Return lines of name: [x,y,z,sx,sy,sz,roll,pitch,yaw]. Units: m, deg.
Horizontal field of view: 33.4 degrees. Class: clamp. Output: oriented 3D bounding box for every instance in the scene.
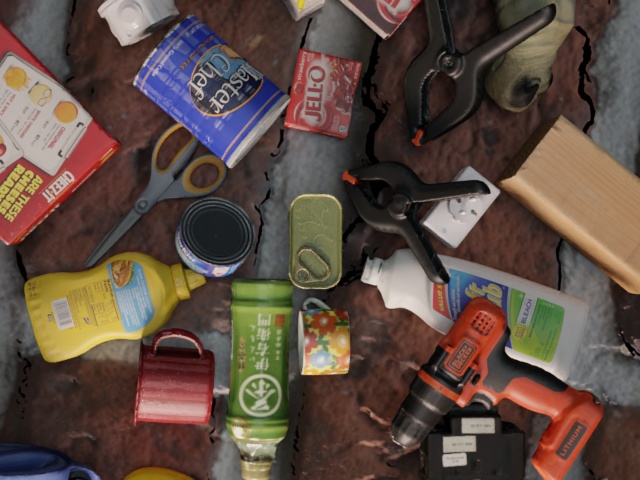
clamp: [0.158,-0.197,1.174,0.165,0.036,0.210,24,110,25]
clamp: [0.096,-0.027,1.174,0.172,0.039,0.120,20,93,33]

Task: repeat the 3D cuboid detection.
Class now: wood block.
wood block: [0.311,-0.037,1.198,0.206,0.090,0.091,39,86,-3]

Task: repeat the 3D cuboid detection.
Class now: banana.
banana: [-0.142,0.304,1.194,0.198,0.037,0.070,27,107,-2]

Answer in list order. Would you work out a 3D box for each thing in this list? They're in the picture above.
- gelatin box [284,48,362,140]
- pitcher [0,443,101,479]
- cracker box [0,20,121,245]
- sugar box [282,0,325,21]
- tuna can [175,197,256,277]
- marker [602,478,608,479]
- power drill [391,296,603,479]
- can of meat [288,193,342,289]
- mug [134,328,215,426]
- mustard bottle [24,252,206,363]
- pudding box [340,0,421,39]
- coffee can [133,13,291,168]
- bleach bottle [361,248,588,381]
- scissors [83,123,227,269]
gelatin box: [0.003,-0.165,1.207,0.073,0.030,0.089,12,89,-4]
pitcher: [-0.330,0.346,1.139,0.149,0.144,0.243,5,93,22]
cracker box: [-0.350,-0.126,1.163,0.164,0.072,0.213,-44,93,-2]
sugar box: [-0.026,-0.299,1.133,0.048,0.176,0.093,-30,93,-2]
tuna can: [-0.116,-0.003,1.178,0.086,0.034,0.086,9,60,-17]
marker: [0.279,0.306,1.229,0.121,0.020,0.020,-22,91,-4]
power drill: [0.192,0.181,1.147,0.187,0.057,0.184,33,94,-1]
can of meat: [-0.008,0.002,1.178,0.057,0.084,0.102,0,90,-4]
mug: [-0.157,0.148,1.161,0.081,0.093,0.117,5,114,-9]
mustard bottle: [-0.220,0.065,1.176,0.191,0.058,0.096,-16,86,-4]
pudding box: [0.063,-0.297,1.207,0.113,0.039,0.090,40,87,-3]
coffee can: [-0.117,-0.162,1.163,0.140,0.103,0.103,41,87,-3]
bleach bottle: [0.167,0.077,1.202,0.251,0.068,0.102,17,89,-1]
scissors: [-0.178,-0.037,1.201,0.096,0.016,0.202,28,88,-3]
